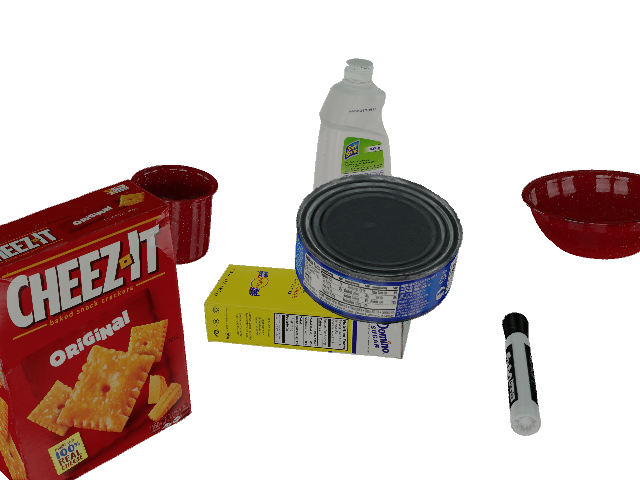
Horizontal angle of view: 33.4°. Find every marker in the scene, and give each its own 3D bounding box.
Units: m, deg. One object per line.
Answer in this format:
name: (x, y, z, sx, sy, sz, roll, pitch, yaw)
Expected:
marker: (0.136, 0.087, 0.726, 0.020, 0.020, 0.121, 0, 30, 7)

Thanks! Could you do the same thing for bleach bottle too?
bleach bottle: (0.042, -0.084, 1.227, 0.102, 0.251, 0.068, -12, 30, -30)

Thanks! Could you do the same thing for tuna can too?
tuna can: (0.029, 0.004, 0.557, 0.086, 0.034, 0.086, 3, 39, -2)

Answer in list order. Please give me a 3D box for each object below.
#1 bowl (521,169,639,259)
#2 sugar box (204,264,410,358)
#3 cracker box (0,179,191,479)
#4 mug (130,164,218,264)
bowl: (0.290, -0.023, 1.108, 0.162, 0.055, 0.162, -3, 23, 1)
sugar box: (-0.008, 0.061, 0.960, 0.176, 0.048, 0.093, 1, 22, 10)
cracker box: (-0.193, 0.080, 0.863, 0.163, 0.214, 0.072, -25, 37, -35)
mug: (-0.164, -0.032, 1.163, 0.093, 0.081, 0.117, -7, 30, -24)
